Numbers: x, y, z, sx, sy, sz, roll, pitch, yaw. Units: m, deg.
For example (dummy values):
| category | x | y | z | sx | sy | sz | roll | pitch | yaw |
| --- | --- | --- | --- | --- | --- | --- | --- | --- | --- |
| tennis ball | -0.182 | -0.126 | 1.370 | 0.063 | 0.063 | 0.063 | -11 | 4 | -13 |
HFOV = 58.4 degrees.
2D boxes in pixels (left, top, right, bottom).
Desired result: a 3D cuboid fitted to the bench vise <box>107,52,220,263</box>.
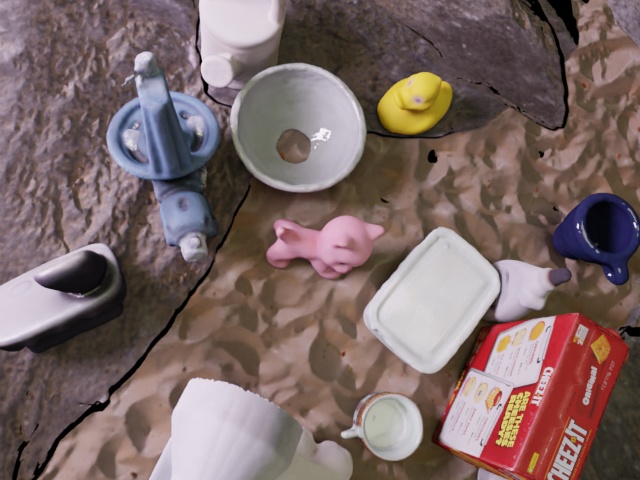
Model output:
| category | x | y | z | sx | sy | sz | roll | pitch | yaw |
| --- | --- | --- | --- | --- | --- | --- | --- | --- | --- |
| bench vise | -0.148 | -0.090 | 0.614 | 0.122 | 0.219 | 0.207 | -33 | 85 | -15 |

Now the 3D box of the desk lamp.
| category | x | y | z | sx | sy | sz | roll | pitch | yaw |
| --- | --- | --- | --- | --- | --- | --- | --- | --- | --- |
| desk lamp | -0.111 | 0.240 | 0.554 | 0.118 | 0.213 | 0.203 | 26 | 75 | -3 |

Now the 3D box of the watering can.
| category | x | y | z | sx | sy | sz | roll | pitch | yaw |
| --- | --- | --- | --- | --- | --- | --- | --- | --- | --- |
| watering can | -0.091 | -0.258 | 0.673 | 0.101 | 0.194 | 0.173 | -3 | 79 | -10 |

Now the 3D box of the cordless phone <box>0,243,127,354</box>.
| category | x | y | z | sx | sy | sz | roll | pitch | yaw |
| --- | --- | --- | --- | --- | --- | --- | --- | --- | --- |
| cordless phone | -0.279 | 0.051 | 0.578 | 0.148 | 0.185 | 0.094 | -30 | 84 | -15 |

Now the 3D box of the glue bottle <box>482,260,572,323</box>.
| category | x | y | z | sx | sy | sz | roll | pitch | yaw |
| --- | --- | --- | --- | --- | --- | --- | --- | --- | --- |
| glue bottle | 0.244 | 0.055 | 0.678 | 0.037 | 0.173 | 0.078 | 11 | 76 | -7 |

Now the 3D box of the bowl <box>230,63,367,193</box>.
| category | x | y | z | sx | sy | sz | roll | pitch | yaw |
| --- | --- | --- | --- | --- | --- | --- | --- | --- | --- |
| bowl | -0.030 | -0.130 | 0.719 | 0.167 | 0.074 | 0.167 | 2 | 78 | -10 |

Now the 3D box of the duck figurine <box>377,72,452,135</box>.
| category | x | y | z | sx | sy | sz | roll | pitch | yaw |
| --- | --- | --- | --- | --- | --- | --- | --- | --- | --- |
| duck figurine | 0.133 | -0.190 | 0.756 | 0.105 | 0.086 | 0.077 | -21 | 82 | -14 |

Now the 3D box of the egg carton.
| category | x | y | z | sx | sy | sz | roll | pitch | yaw |
| --- | --- | --- | --- | --- | --- | --- | --- | --- | --- |
| egg carton | -0.034 | 0.286 | 0.632 | 0.107 | 0.069 | 0.150 | 27 | 75 | -4 |

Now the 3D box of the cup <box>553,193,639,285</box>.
| category | x | y | z | sx | sy | sz | roll | pitch | yaw |
| --- | --- | --- | --- | --- | --- | --- | --- | --- | --- |
| cup | 0.356 | 0.006 | 0.750 | 0.092 | 0.095 | 0.118 | -13 | 81 | -12 |

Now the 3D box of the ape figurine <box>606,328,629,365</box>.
| category | x | y | z | sx | sy | sz | roll | pitch | yaw |
| --- | --- | --- | --- | --- | --- | --- | --- | --- | --- |
| ape figurine | 0.353 | 0.141 | 0.722 | 0.078 | 0.092 | 0.076 | 2 | 78 | -9 |

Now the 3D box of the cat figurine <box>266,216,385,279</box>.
| category | x | y | z | sx | sy | sz | roll | pitch | yaw |
| --- | --- | --- | --- | --- | --- | --- | --- | --- | --- |
| cat figurine | 0.006 | 0.002 | 0.675 | 0.128 | 0.117 | 0.067 | 11 | 76 | -8 |
